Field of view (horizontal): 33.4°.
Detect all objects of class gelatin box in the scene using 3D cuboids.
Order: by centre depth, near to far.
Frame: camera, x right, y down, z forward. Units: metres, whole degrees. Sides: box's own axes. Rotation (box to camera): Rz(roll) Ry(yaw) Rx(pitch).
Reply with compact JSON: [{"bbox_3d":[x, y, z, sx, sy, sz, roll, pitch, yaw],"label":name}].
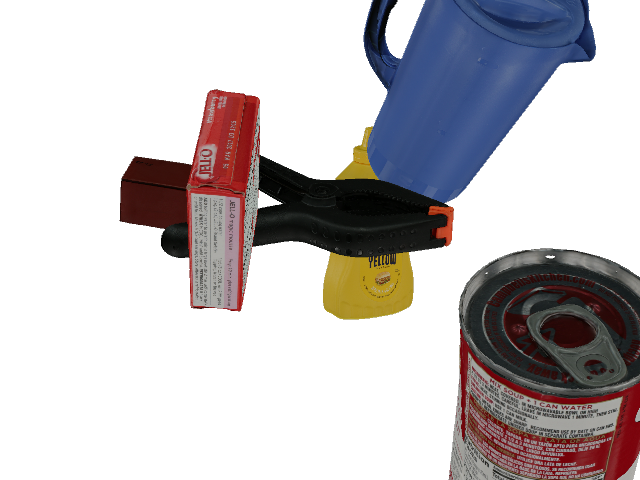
[{"bbox_3d":[-0.049,-0.020,0.544,0.030,0.073,0.089,5,-44,0],"label":"gelatin box"}]

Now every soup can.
[{"bbox_3d":[0.080,0.063,0.378,0.068,0.102,0.068,-1,39,1],"label":"soup can"}]

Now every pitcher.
[{"bbox_3d":[0.118,-0.147,0.959,0.144,0.149,0.243,-7,-31,-24],"label":"pitcher"}]

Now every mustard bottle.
[{"bbox_3d":[0.052,-0.020,1.083,0.096,0.192,0.058,-7,17,-27],"label":"mustard bottle"}]

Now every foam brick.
[{"bbox_3d":[-0.160,-0.047,1.090,0.078,0.051,0.053,9,31,3],"label":"foam brick"}]

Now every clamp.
[{"bbox_3d":[-0.003,-0.028,0.826,0.210,0.036,0.164,3,30,6],"label":"clamp"}]
